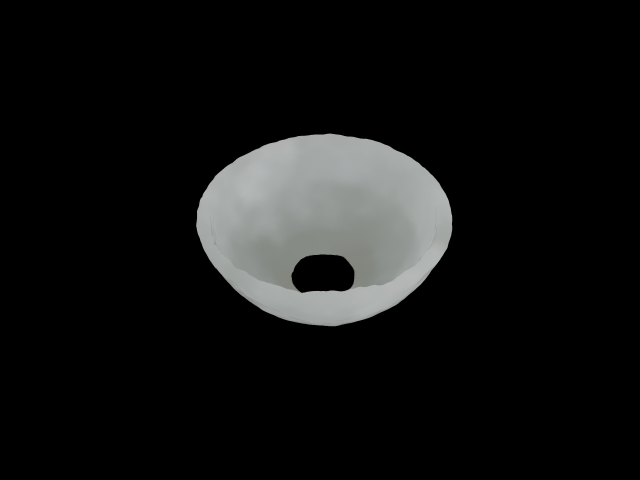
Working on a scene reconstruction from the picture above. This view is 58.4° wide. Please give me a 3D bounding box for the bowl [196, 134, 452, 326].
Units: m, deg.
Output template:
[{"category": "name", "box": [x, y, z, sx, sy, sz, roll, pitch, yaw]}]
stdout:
[{"category": "bowl", "box": [0.004, 0.001, 0.400, 0.167, 0.075, 0.167, 0, 44, 0]}]
